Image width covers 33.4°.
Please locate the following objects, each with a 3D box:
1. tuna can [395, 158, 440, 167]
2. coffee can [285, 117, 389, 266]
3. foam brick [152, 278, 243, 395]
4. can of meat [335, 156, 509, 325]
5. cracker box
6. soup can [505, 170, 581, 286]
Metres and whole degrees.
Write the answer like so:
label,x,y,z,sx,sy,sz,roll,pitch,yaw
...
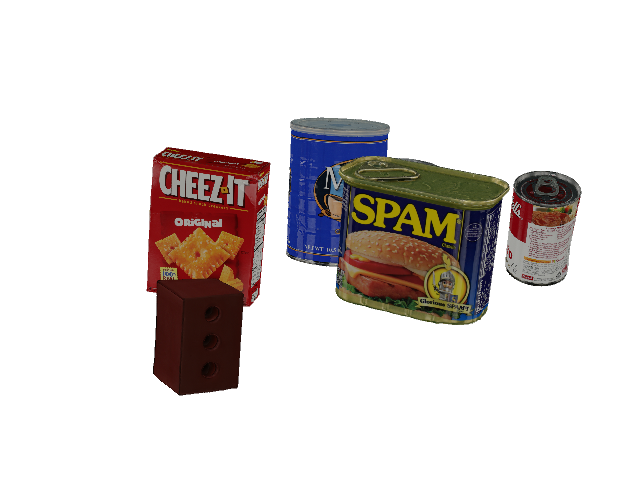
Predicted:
label,x,y,z,sx,sy,sz,roll,pitch,yaw
tuna can,0.069,-0.036,0.880,0.086,0.034,0.086,2,27,-1
coffee can,0.017,-0.053,1.113,0.103,0.140,0.103,2,13,-1
foam brick,-0.095,0.072,0.822,0.052,0.078,0.051,-3,13,-31
can of meat,0.060,0.000,0.665,0.102,0.084,0.057,13,23,23
cracker box,-0.168,-0.018,1.586,0.164,0.214,0.072,9,20,9
soup can,0.230,-0.012,1.109,0.068,0.102,0.068,0,34,0
